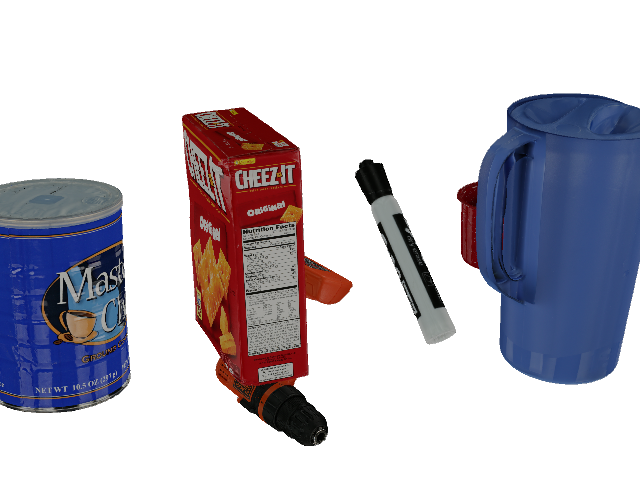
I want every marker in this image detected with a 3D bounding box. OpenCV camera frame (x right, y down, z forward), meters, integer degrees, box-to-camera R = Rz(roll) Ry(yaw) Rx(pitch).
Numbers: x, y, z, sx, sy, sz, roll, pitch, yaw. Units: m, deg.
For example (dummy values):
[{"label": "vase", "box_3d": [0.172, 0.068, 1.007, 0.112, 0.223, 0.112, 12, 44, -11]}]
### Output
[{"label": "marker", "box_3d": [0.049, 0.004, 0.641, 0.020, 0.121, 0.020, -19, -20, -8]}]

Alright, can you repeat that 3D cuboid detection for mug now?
[{"label": "mug", "box_3d": [0.213, -0.020, 1.248, 0.093, 0.081, 0.117, 19, 33, 38]}]

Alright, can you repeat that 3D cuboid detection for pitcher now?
[{"label": "pitcher", "box_3d": [0.212, 0.001, 0.933, 0.149, 0.243, 0.145, 6, 24, 11]}]

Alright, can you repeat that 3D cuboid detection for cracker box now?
[{"label": "cracker box", "box_3d": [-0.072, 0.002, 0.972, 0.072, 0.214, 0.164, -9, 22, -19]}]

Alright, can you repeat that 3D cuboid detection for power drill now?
[{"label": "power drill", "box_3d": [-0.033, 0.118, 1.208, 0.057, 0.188, 0.185, 14, 11, -46]}]

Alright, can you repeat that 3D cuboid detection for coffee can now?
[{"label": "coffee can", "box_3d": [-0.189, 0.036, 0.756, 0.103, 0.140, 0.103, 1, 18, 0]}]
